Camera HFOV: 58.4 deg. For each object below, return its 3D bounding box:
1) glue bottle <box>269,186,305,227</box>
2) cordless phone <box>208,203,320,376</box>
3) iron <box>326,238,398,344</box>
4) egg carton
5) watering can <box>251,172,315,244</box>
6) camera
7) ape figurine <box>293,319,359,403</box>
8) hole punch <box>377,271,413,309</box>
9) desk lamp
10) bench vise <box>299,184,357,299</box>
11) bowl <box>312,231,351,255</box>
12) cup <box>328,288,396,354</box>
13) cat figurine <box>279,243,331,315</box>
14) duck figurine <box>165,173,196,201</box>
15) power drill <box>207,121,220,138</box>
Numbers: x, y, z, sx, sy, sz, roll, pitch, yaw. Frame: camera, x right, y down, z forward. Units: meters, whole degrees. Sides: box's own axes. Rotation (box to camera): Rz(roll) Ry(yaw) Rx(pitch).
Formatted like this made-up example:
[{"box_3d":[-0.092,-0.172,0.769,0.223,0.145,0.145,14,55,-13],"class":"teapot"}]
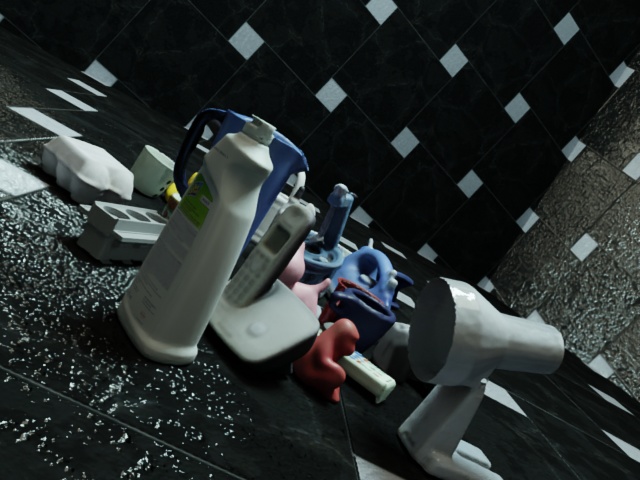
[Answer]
[{"box_3d":[-0.076,-0.030,1.117,0.037,0.173,0.078,29,8,-8],"class":"glue bottle"},{"box_3d":[-0.048,0.053,0.680,0.094,0.185,0.147,21,12,-48],"class":"cordless phone"},{"box_3d":[0.102,0.090,1.140,0.119,0.141,0.257,27,9,-21],"class":"iron"},{"box_3d":[-0.368,-0.107,0.911,0.150,0.069,0.108,35,10,30],"class":"egg carton"},{"box_3d":[-0.089,-0.080,1.295,0.100,0.194,0.173,35,10,30],"class":"watering can"},{"box_3d":[0.182,0.197,0.926,0.144,0.101,0.136,24,11,-39],"class":"camera"},{"box_3d":[0.016,0.141,0.709,0.076,0.092,0.078,32,8,12],"class":"ape figurine"},{"box_3d":[0.160,0.105,1.428,0.109,0.091,0.100,25,10,-36],"class":"hole punch"},{"box_3d":[0.178,0.170,0.682,0.204,0.213,0.117,28,9,-16],"class":"desk lamp"},{"box_3d":[-0.001,-0.002,1.056,0.121,0.219,0.207,31,8,5],"class":"bench vise"},{"box_3d":[0.016,0.047,1.325,0.167,0.074,0.167,30,8,-4],"class":"bowl"},{"box_3d":[0.046,0.130,0.868,0.118,0.095,0.091,25,10,-35],"class":"cup"},{"box_3d":[-0.043,0.061,0.888,0.128,0.117,0.067,27,9,-22],"class":"cat figurine"},{"box_3d":[-0.261,-0.098,1.176,0.104,0.086,0.078,34,9,21],"class":"duck figurine"},{"box_3d":[-0.214,-0.161,1.289,0.075,0.208,0.230,35,9,28],"class":"power drill"}]
